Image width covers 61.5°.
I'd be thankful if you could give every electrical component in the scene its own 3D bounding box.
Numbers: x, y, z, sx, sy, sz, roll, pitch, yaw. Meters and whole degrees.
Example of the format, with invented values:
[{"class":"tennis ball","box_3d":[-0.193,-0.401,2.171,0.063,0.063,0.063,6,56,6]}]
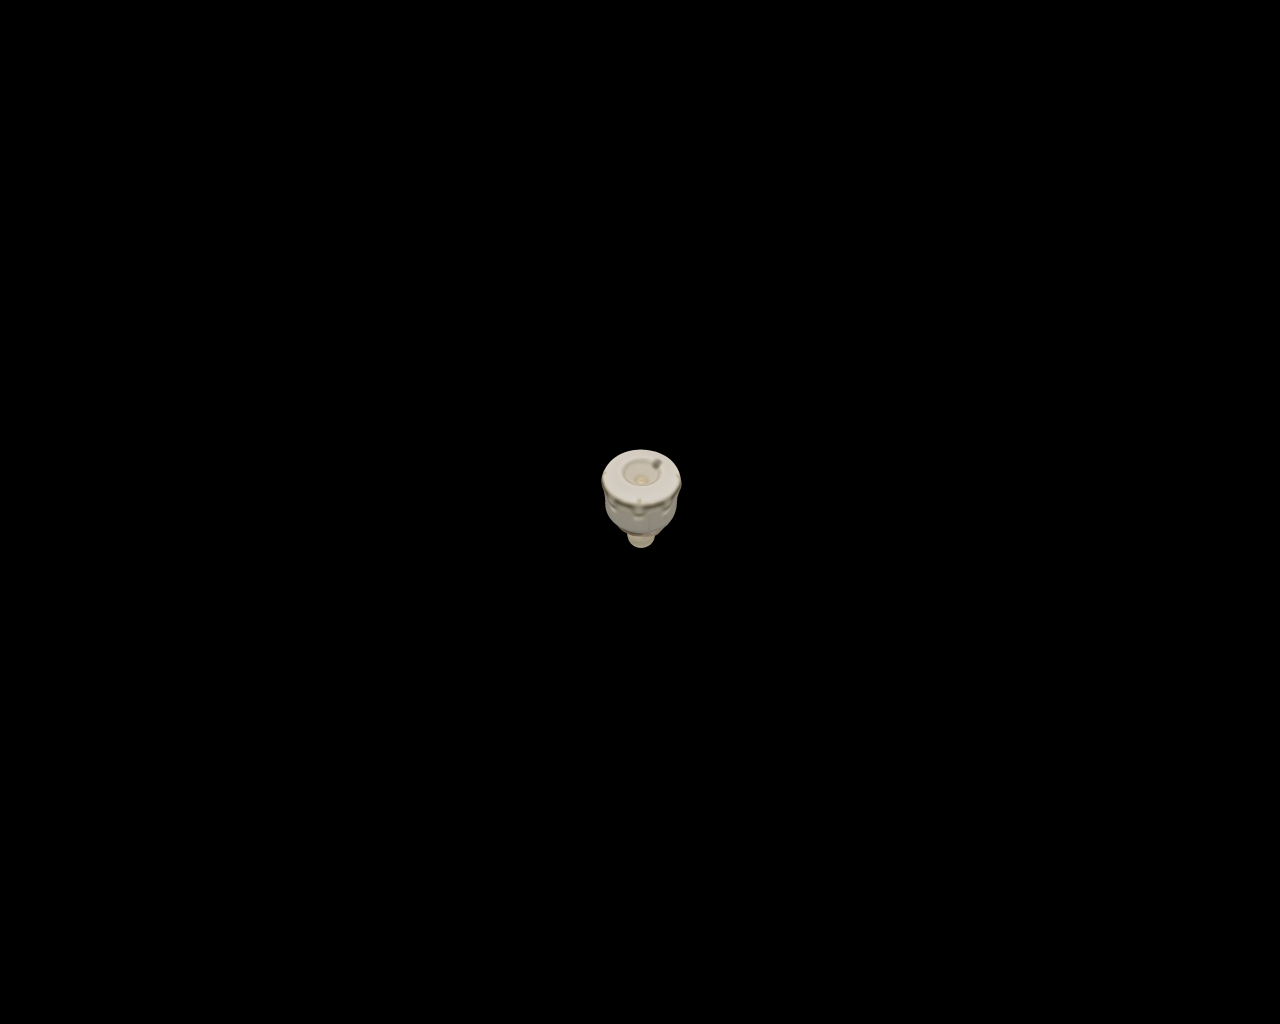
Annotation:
[{"class":"electrical component","box_3d":[0.001,-0.003,0.650,0.048,0.048,0.062,0,-44,0]}]
